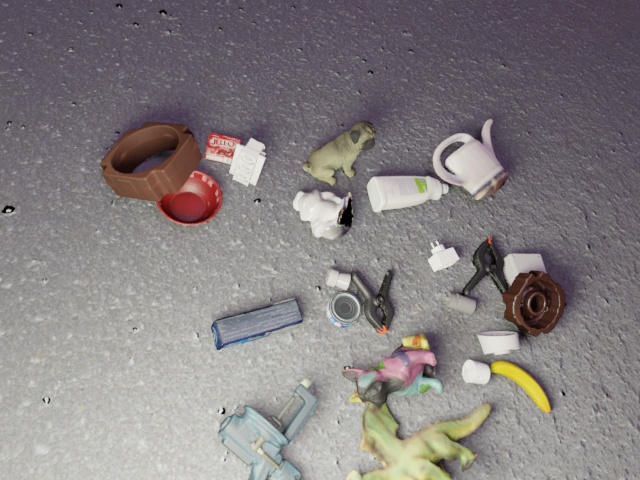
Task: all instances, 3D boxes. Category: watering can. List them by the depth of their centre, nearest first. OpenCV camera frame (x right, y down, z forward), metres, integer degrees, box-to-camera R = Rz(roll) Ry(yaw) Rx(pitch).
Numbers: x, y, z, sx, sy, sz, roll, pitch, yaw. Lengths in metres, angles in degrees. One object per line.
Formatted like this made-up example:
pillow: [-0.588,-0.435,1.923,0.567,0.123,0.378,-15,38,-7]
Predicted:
watering can: [0.504,-0.257,1.625,0.352,0.102,0.226,-33,77,-30]

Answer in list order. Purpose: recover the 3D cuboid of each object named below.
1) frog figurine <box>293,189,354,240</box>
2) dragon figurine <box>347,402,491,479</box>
frog figurine: [0.004,-0.069,1.375,0.159,0.120,0.140,3,65,24]
dragon figurine: [0.206,0.446,1.151,0.244,0.119,0.417,38,49,14]
